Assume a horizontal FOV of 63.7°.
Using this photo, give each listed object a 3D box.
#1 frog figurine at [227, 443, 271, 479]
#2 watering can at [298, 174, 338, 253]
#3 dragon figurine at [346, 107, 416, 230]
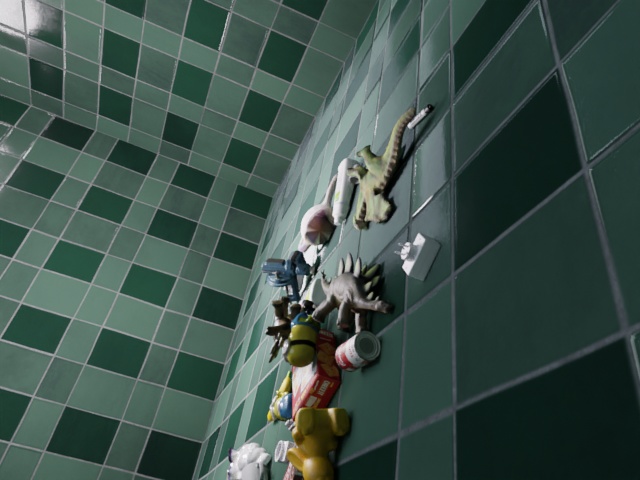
[{"bbox_3d":[-0.214,0.725,1.675,0.158,0.121,0.140,-24,22,20],"label":"frog figurine"},{"bbox_3d":[0.006,-0.101,2.011,0.347,0.103,0.226,-63,13,2],"label":"watering can"},{"bbox_3d":[0.179,-0.161,1.452,0.402,0.122,0.248,125,144,-55],"label":"dragon figurine"}]
